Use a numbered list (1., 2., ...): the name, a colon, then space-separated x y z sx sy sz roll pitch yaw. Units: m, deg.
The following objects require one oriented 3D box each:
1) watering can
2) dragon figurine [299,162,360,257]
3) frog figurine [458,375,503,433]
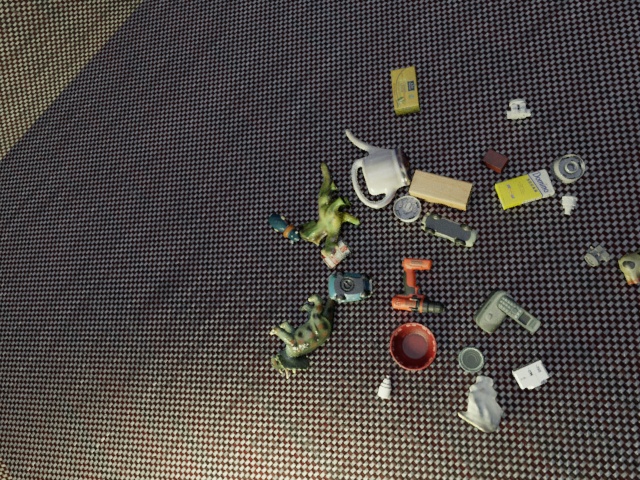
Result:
1. watering can: 0.220 -0.294 1.955 0.223 0.103 0.352 -16 73 12
2. dragon figurine: 0.006 -0.099 1.974 0.241 0.120 0.419 -39 47 16
3. frog figurine: 0.534 0.527 1.657 0.137 0.122 0.161 35 79 -12
